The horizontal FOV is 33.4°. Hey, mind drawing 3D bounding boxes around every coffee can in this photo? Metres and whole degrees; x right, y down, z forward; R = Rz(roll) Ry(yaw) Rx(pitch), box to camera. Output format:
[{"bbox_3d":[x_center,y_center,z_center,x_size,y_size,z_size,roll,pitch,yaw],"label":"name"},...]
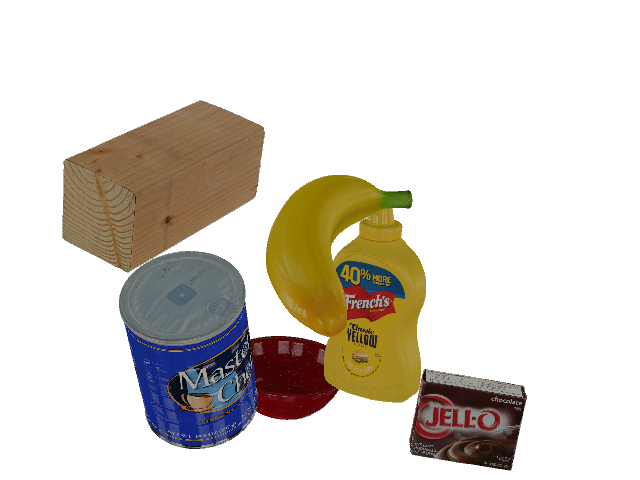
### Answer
[{"bbox_3d":[-0.109,0.094,0.910,0.103,0.140,0.103,-2,43,1],"label":"coffee can"}]

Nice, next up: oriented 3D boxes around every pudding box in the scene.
[{"bbox_3d":[0.159,0.193,1.153,0.113,0.090,0.039,8,21,2],"label":"pudding box"}]

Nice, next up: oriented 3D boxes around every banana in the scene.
[{"bbox_3d":[0.003,-0.002,0.631,0.070,0.037,0.197,3,25,16],"label":"banana"}]

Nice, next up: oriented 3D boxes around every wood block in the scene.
[{"bbox_3d":[-0.154,-0.061,1.079,0.090,0.091,0.205,25,34,23],"label":"wood block"}]

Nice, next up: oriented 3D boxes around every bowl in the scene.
[{"bbox_3d":[-0.044,0.180,1.347,0.162,0.055,0.162,4,21,-2],"label":"bowl"}]

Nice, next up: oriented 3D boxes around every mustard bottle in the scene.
[{"bbox_3d":[0.054,0.056,1.034,0.096,0.192,0.058,13,18,31],"label":"mustard bottle"}]
